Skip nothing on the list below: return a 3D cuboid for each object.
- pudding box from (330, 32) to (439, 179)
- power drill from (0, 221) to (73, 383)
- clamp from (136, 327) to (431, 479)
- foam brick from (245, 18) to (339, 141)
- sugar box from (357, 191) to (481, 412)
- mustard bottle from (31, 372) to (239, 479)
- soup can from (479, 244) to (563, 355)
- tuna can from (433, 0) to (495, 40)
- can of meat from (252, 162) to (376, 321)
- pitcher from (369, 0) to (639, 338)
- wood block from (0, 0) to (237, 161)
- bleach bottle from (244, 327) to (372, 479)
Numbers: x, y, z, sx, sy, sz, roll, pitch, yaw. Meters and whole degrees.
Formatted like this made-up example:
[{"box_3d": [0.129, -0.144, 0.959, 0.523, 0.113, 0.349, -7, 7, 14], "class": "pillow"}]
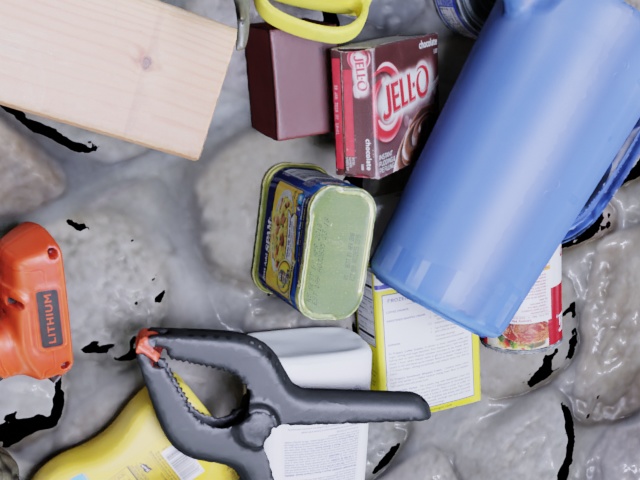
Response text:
[{"box_3d": [0.049, -0.099, 0.766, 0.113, 0.039, 0.090, -30, 122, -58], "class": "pudding box"}, {"box_3d": [-0.252, 0.049, 0.658, 0.187, 0.057, 0.184, -19, 125, -32], "class": "power drill"}, {"box_3d": [-0.035, 0.121, 0.745, 0.164, 0.036, 0.210, -46, 104, -1], "class": "clamp"}, {"box_3d": [-0.019, -0.115, 0.756, 0.052, 0.051, 0.078, -10, 107, -22], "class": "foam brick"}, {"box_3d": [0.076, 0.049, 0.844, 0.093, 0.048, 0.176, -9, 103, -22], "class": "sugar box"}, {"box_3d": [-0.155, 0.188, 0.768, 0.191, 0.058, 0.096, -37, 115, -12], "class": "mustard bottle"}, {"box_3d": [0.162, 0.033, 0.864, 0.068, 0.069, 0.102, -11, 107, -21], "class": "soup can"}, {"box_3d": [0.130, -0.195, 0.811, 0.086, 0.034, 0.086, -6, 105, -23], "class": "tuna can"}, {"box_3d": [-0.005, 0.001, 0.773, 0.057, 0.084, 0.102, 2, 102, -25], "class": "can of meat"}, {"box_3d": [0.144, -0.054, 0.760, 0.149, 0.145, 0.243, 29, 92, 7], "class": "pitcher"}, {"box_3d": [-0.169, -0.124, 0.665, 0.205, 0.090, 0.091, 16, 95, -26], "class": "wood block"}, {"box_3d": [-0.016, 0.196, 0.831, 0.102, 0.068, 0.251, -3, 107, -20], "class": "bleach bottle"}]
